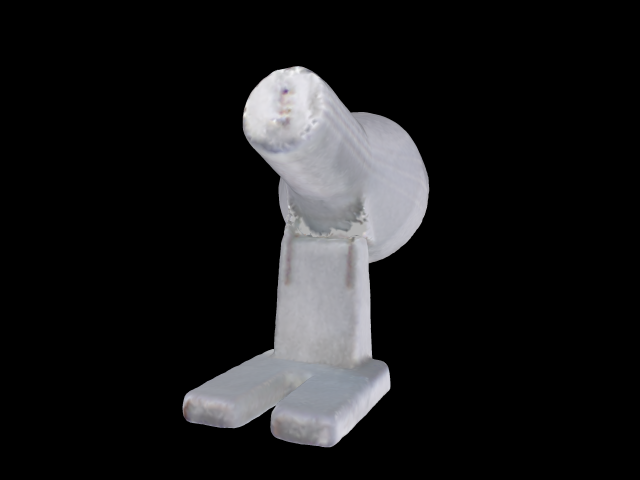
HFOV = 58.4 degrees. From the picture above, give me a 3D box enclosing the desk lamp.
[{"bbox_3d":[0.004,0.001,0.400,0.117,0.213,0.204,1,2,20],"label":"desk lamp"}]
